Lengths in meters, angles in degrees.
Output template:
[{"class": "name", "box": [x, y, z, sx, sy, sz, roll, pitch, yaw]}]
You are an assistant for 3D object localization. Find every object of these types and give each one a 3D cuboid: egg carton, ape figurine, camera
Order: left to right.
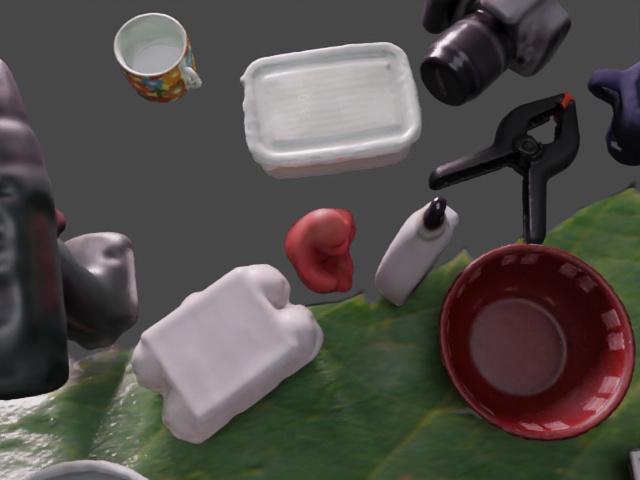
[{"class": "egg carton", "box": [-0.079, 0.091, 0.487, 0.150, 0.069, 0.107, -36, 75, -10]}, {"class": "ape figurine", "box": [0.005, 0.002, 0.503, 0.076, 0.092, 0.078, 35, 76, 11]}, {"class": "camera", "box": [0.154, -0.212, 0.566, 0.137, 0.101, 0.143, -44, 77, -12]}]

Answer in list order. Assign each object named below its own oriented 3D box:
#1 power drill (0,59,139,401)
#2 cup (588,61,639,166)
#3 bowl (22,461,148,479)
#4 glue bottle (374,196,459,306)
[{"class": "power drill", "box": [-0.212, 0.007, 0.442, 0.075, 0.208, 0.229, -11, 72, -3]}, {"class": "cup", "box": [0.297, -0.114, 0.537, 0.117, 0.095, 0.092, 21, 74, 7]}, {"class": "bowl", "box": [-0.175, 0.253, 0.433, 0.167, 0.075, 0.167, 0, 72, 0]}, {"class": "glue bottle", "box": [0.082, 0.002, 0.460, 0.037, 0.173, 0.078, 38, 76, 12]}]
